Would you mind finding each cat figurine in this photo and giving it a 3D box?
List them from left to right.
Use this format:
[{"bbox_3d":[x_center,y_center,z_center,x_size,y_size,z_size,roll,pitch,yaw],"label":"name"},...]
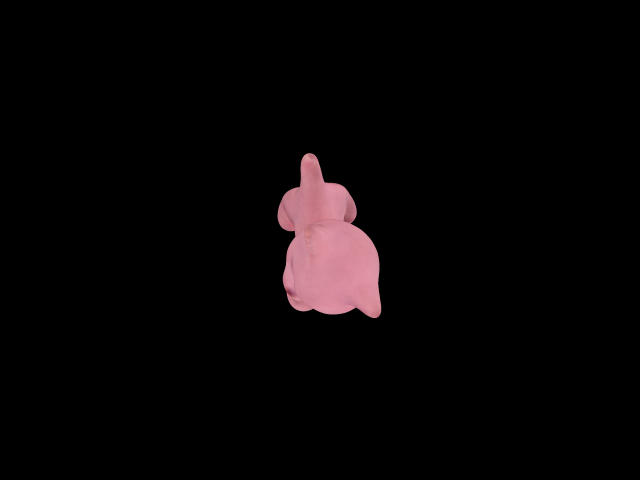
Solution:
[{"bbox_3d":[0.004,0.001,0.400,0.067,0.118,0.128,-10,70,-3],"label":"cat figurine"}]
